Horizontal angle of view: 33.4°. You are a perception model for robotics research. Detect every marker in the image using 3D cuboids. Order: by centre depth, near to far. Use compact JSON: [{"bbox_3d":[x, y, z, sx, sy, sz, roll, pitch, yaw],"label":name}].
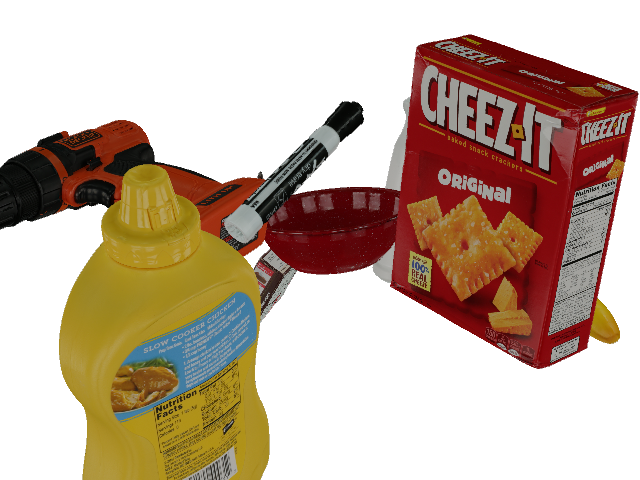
[{"bbox_3d":[-0.013,-0.045,0.659,0.121,0.020,0.020,-47,24,-24],"label":"marker"}]

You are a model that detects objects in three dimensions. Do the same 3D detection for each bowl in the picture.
[{"bbox_3d":[0.013,-0.007,1.051,0.162,0.055,0.162,-6,16,2],"label":"bowl"}]

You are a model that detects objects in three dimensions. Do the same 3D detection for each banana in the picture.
[{"bbox_3d":[0.208,0.053,1.063,0.198,0.069,0.037,15,-35,27],"label":"banana"}]

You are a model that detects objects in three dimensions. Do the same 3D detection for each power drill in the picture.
[{"bbox_3d":[-0.147,-0.030,0.790,0.188,0.057,0.184,22,34,26],"label":"power drill"}]

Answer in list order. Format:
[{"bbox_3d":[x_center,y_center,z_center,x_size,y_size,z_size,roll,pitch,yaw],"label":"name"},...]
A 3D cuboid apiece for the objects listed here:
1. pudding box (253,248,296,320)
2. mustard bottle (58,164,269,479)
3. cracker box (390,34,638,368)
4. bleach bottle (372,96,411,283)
[{"bbox_3d":[-0.057,0.043,1.275,0.039,0.090,0.113,32,27,4],"label":"pudding box"},{"bbox_3d":[-0.070,0.052,0.484,0.096,0.192,0.058,-27,44,-33],"label":"mustard bottle"},{"bbox_3d":[0.138,-0.031,0.820,0.071,0.214,0.164,-18,34,-36],"label":"cracker box"},{"bbox_3d":[0.120,-0.077,1.281,0.102,0.251,0.068,-4,18,-17],"label":"bleach bottle"}]
